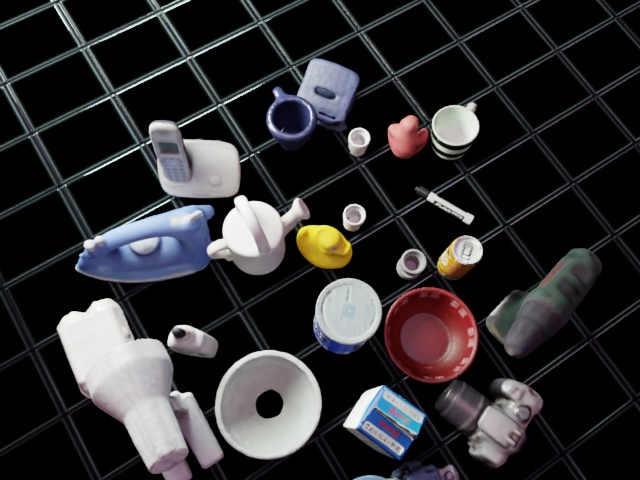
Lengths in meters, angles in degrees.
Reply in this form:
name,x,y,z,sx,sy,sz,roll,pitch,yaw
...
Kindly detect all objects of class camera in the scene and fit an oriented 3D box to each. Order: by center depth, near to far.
name,x,y,z,sx,sy,sz,roll,pitch,yaw
camera,0.269,0.276,0.930,0.136,0.101,0.143,36,75,8

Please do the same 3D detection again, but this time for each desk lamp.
name,x,y,z,sx,sy,sz,roll,pitch,yaw
desk lamp,-0.238,0.261,0.849,0.118,0.213,0.203,-31,77,-11

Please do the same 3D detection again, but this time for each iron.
name,x,y,z,sx,sy,sz,roll,pitch,yaw
iron,-0.301,0.003,0.962,0.258,0.141,0.118,-15,74,-7

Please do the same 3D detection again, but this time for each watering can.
name,x,y,z,sx,sy,sz,roll,pitch,yaw
watering can,-0.103,-0.018,0.952,0.101,0.194,0.173,42,75,10

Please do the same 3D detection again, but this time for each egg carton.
name,x,y,z,sx,sy,sz,roll,pitch,yaw
egg carton,-0.360,0.177,0.943,0.107,0.069,0.150,-26,76,-10

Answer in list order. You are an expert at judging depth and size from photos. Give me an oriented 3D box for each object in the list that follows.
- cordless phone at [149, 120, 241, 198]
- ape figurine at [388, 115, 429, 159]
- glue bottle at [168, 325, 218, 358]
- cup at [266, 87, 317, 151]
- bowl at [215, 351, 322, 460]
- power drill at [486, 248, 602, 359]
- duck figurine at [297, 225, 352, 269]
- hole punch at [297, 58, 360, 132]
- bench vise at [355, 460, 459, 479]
name,x,y,z,sx,sy,sz,roll,pitch,yaw
cordless phone,-0.214,-0.145,0.989,0.147,0.185,0.094,-1,73,-3
ape figurine,0.166,-0.200,1.076,0.077,0.092,0.076,27,74,6
glue bottle,-0.209,0.156,0.903,0.078,0.173,0.037,11,73,1
cup,-0.058,-0.218,1.068,0.092,0.095,0.117,-25,76,-10
bowl,-0.082,0.266,0.928,0.167,0.075,0.167,1,73,-3
power drill,0.349,0.116,0.927,0.075,0.208,0.230,43,76,10
duck figurine,0.009,0.004,1.008,0.104,0.086,0.077,25,73,5
hole punch,0.015,-0.275,1.091,0.108,0.091,0.101,21,73,4
bench vise,0.104,0.379,0.827,0.207,0.220,0.121,-43,79,-14
